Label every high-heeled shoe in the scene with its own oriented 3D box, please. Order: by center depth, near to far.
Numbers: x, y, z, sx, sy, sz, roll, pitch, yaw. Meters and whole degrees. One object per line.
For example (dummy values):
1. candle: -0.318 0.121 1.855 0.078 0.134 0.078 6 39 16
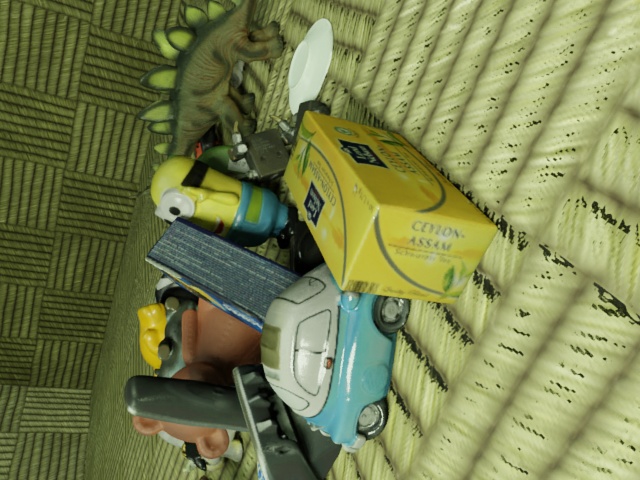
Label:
1. high-heeled shoe: -0.274 0.154 1.046 0.145 0.086 0.248 -123 45 -52

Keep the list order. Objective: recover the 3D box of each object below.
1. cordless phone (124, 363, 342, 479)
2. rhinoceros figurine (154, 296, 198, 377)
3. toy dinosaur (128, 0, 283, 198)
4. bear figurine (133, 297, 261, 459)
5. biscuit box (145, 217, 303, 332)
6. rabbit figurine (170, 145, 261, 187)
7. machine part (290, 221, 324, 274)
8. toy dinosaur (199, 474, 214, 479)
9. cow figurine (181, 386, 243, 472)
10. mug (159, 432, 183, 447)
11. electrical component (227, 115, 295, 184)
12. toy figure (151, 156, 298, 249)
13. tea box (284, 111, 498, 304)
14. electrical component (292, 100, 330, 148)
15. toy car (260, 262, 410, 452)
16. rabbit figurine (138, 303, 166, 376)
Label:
1. cordless phone: -0.085 0.173 0.499 0.088 0.184 0.147 -66 27 17
2. rhinoceros figurine: -0.205 0.171 0.772 0.112 0.073 0.190 -40 42 55
3. toy dinosaur: -0.199 -0.247 0.901 0.470 0.198 0.105 -64 26 27
4. bear figurine: -0.122 0.131 0.616 0.196 0.120 0.131 -67 0 -51
5. biscuit box: -0.087 0.045 0.564 0.203 0.059 0.063 23 69 29
6. rabbit figurine: -0.147 -0.073 0.806 0.170 0.159 0.121 -179 89 -81
7. machine part: -0.001 -0.002 0.566 0.139 0.039 0.084 130 150 -50
8. toy dinosaur: -0.063 0.352 0.454 0.131 0.192 0.405 -41 30 -22
9. cow figurine: -0.148 0.256 0.706 0.167 0.098 0.068 -62 36 34
10. mug: -0.199 0.256 0.849 0.107 0.081 0.110 -67 19 0
11. electrical component: -0.074 -0.119 0.706 0.078 0.102 0.045 69 155 11
12. toy figure: -0.116 -0.042 0.659 0.082 0.180 0.089 -61 27 31
13. tea box: 0.042 -0.032 0.411 0.068 0.098 0.170 -67 29 26
14. electrical component: -0.015 -0.139 0.668 0.094 0.021 0.063 20 99 65
15. toy car: 0.002 0.085 0.445 0.109 0.103 0.161 0 78 66
16. rabbit figurine: -0.244 0.183 0.929 0.173 0.121 0.162 -11 62 44
